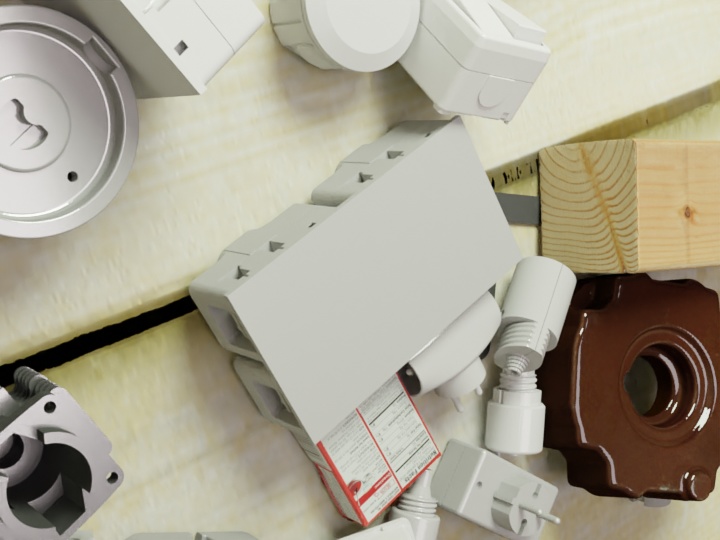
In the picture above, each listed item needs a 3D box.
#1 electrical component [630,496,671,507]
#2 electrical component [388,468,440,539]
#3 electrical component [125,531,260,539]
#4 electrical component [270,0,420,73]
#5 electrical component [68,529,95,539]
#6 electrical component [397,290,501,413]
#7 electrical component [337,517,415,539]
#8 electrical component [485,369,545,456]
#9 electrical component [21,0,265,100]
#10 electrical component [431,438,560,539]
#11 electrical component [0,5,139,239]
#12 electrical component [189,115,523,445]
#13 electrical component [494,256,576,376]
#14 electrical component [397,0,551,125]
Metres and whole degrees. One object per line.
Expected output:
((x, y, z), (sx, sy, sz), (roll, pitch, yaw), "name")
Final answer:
((0.230, 0.158, 0.847), (0.040, 0.040, 0.046), (-7, 105, -34), "electrical component")
((0.037, 0.162, 0.714), (0.035, 0.035, 0.061), (15, 85, -35), "electrical component")
((-0.087, 0.184, 0.614), (0.095, 0.059, 0.053), (9, 91, -36), "electrical component")
((-0.009, -0.156, 0.631), (0.080, 0.051, 0.080), (-5, 99, -35), "electrical component")
((-0.164, 0.170, 0.547), (0.080, 0.080, 0.051), (-21, 102, -31), "electrical component")
((0.058, 0.057, 0.710), (0.077, 0.044, 0.079), (-39, 116, -26), "electrical component")
((0.004, 0.215, 0.670), (0.100, 0.048, 0.099), (-18, 108, -7), "electrical component")
((0.110, 0.094, 0.753), (0.040, 0.040, 0.078), (2, 92, -35), "electrical component")
((-0.138, -0.170, 0.505), (0.060, 0.105, 0.186), (-51, 121, -19), "electrical component")
((0.103, 0.158, 0.735), (0.083, 0.076, 0.047), (31, 78, -34), "electrical component")
((-0.170, -0.071, 0.523), (0.108, 0.060, 0.108), (-5, 99, -35), "electrical component")
((0.000, 0.000, 0.652), (0.186, 0.060, 0.105), (-39, 116, -25), "electrical component")
((0.116, 0.036, 0.731), (0.043, 0.043, 0.081), (43, 55, -31), "electrical component")
((0.062, -0.143, 0.658), (0.062, 0.096, 0.061), (2, 130, -39), "electrical component")
